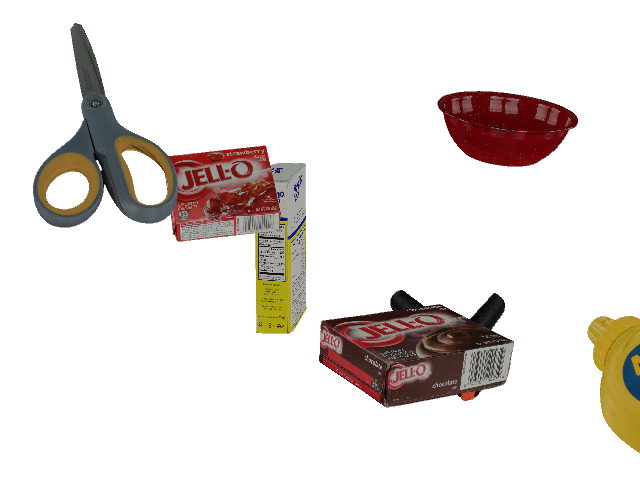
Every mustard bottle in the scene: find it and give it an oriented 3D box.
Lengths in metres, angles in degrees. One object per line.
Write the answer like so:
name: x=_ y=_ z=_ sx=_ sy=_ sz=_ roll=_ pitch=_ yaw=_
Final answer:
mustard bottle: x=0.219 y=0.096 z=0.613 sx=0.096 sy=0.058 sz=0.192 roll=-19 pitch=31 yaw=-18

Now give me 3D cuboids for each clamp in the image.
clamp: x=0.146 y=0.098 z=1.072 sx=0.120 sy=0.039 sz=0.171 roll=-7 pitch=32 yaw=-8

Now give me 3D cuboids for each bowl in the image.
bowl: x=0.213 y=-0.126 z=1.238 sx=0.162 sy=0.055 sz=0.162 roll=4 pitch=23 yaw=-2

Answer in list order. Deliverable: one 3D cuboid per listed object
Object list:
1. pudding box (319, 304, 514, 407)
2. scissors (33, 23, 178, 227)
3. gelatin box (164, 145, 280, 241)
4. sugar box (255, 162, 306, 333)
pudding box: x=0.068 y=0.081 z=0.776 sx=0.113 sy=0.039 sz=0.090 roll=-3 pitch=17 yaw=-31
scissors: x=-0.161 y=-0.075 z=0.694 sx=0.096 sy=0.016 sz=0.202 roll=-23 pitch=52 yaw=-22
gelatin box: x=-0.083 y=-0.040 z=0.891 sx=0.089 sy=0.073 sz=0.030 roll=-6 pitch=-35 yaw=-10
sugar box: x=-0.044 y=0.008 z=1.193 sx=0.048 sy=0.176 sz=0.093 roll=1 pitch=16 yaw=11
